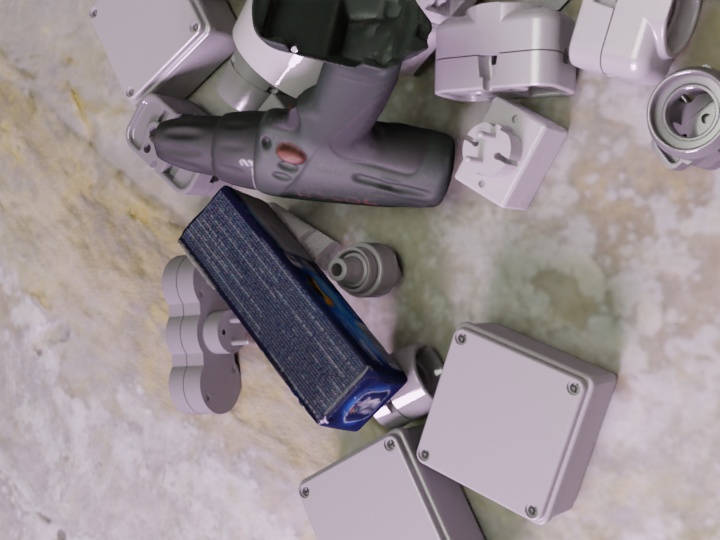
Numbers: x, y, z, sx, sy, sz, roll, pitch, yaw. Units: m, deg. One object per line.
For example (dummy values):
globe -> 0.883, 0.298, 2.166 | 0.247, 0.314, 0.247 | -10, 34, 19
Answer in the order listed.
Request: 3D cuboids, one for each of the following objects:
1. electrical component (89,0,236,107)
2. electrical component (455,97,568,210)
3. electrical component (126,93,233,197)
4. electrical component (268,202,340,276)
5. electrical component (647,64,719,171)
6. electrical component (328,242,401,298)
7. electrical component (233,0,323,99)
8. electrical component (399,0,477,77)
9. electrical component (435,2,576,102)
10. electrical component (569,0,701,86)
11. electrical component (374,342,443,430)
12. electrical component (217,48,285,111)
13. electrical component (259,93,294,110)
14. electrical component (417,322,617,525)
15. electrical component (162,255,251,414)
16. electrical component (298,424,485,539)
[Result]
electrical component -> -0.172, -0.215, 0.947 | 0.109, 0.056, 0.108 | -37, 70, 28
electrical component -> 0.097, -0.082, 0.751 | 0.047, 0.077, 0.065 | 36, 109, 29
electrical component -> -0.147, -0.107, 0.928 | 0.095, 0.059, 0.053 | 42, 112, 27
electrical component -> -0.051, -0.018, 0.872 | 0.081, 0.043, 0.043 | 33, 108, 30
electrical component -> 0.217, -0.097, 0.682 | 0.078, 0.057, 0.058 | -42, 68, 27
electrical component -> 0.000, 0.000, 0.826 | 0.043, 0.062, 0.043 | 0, 89, 34
electrical component -> -0.048, -0.174, 0.835 | 0.060, 0.108, 0.108 | -50, 64, 30
electrical component -> 0.046, -0.228, 0.792 | 0.150, 0.062, 0.089 | -47, 65, 28
electrical component -> 0.103, -0.154, 0.761 | 0.095, 0.054, 0.059 | 2, 91, 34
electrical component -> 0.185, -0.173, 0.706 | 0.059, 0.054, 0.095 | 22, 102, 33
electrical component -> 0.035, 0.086, 0.807 | 0.047, 0.055, 0.055 | -29, 74, 27
electrical component -> -0.086, -0.158, 0.891 | 0.055, 0.055, 0.047 | 50, 119, 24
electrical component -> -0.057, -0.092, 0.874 | 0.065, 0.047, 0.076 | -47, 65, 25
electrical component -> 0.108, 0.104, 0.755 | 0.109, 0.056, 0.108 | 23, 102, 32
electrical component -> -0.122, 0.053, 0.914 | 0.074, 0.052, 0.138 | -6, 87, 34
electrical component -> 0.023, 0.187, 0.812 | 0.109, 0.056, 0.108 | -34, 71, 29
